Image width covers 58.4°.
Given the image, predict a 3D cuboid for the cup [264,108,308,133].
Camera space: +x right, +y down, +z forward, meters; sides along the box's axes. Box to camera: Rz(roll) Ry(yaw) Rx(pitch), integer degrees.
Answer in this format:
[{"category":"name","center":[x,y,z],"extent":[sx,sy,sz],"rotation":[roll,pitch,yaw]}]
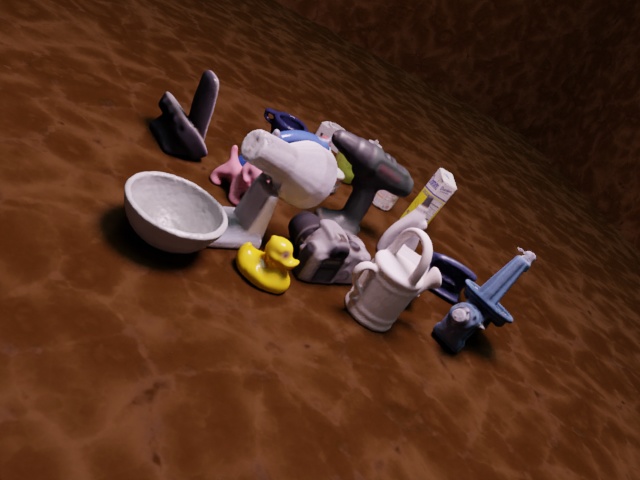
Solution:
[{"category":"cup","center":[-0.100,-0.259,1.404],"extent":[0.118,0.095,0.092],"rotation":[33,27,1]}]

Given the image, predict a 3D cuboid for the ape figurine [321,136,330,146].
[{"category":"ape figurine","center":[-0.002,-0.222,1.450],"extent":[0.078,0.092,0.076],"rotation":[33,27,0]}]

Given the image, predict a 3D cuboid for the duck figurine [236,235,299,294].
[{"category":"duck figurine","center":[-0.083,0.029,0.959],"extent":[0.104,0.086,0.077],"rotation":[34,27,2]}]

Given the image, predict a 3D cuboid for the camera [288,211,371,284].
[{"category":"camera","center":[0.010,0.004,1.084],"extent":[0.144,0.100,0.136],"rotation":[7,37,-40]}]

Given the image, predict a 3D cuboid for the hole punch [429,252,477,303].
[{"category":"hole punch","center":[0.287,0.068,1.285],"extent":[0.109,0.091,0.101],"rotation":[32,27,-3]}]

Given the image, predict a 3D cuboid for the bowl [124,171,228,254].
[{"category":"bowl","center":[-0.236,-0.031,0.907],"extent":[0.168,0.074,0.167],"rotation":[26,28,-14]}]

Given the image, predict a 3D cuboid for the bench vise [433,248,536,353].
[{"category":"bench vise","center":[0.333,0.120,1.108],"extent":[0.121,0.219,0.208],"rotation":[37,27,8]}]

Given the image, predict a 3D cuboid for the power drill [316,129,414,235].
[{"category":"power drill","center":[0.080,-0.115,1.236],"extent":[0.230,0.208,0.075],"rotation":[16,31,-30]}]

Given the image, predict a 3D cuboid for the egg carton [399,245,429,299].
[{"category":"egg carton","center":[0.168,0.065,1.187],"extent":[0.107,0.069,0.150],"rotation":[34,27,2]}]

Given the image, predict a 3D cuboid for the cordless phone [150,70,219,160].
[{"category":"cordless phone","center":[-0.258,-0.272,1.156],"extent":[0.094,0.185,0.147],"rotation":[0,41,-46]}]

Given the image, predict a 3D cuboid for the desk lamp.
[{"category":"desk lamp","center":[-0.095,-0.089,1.000],"extent":[0.204,0.213,0.117],"rotation":[2,40,-45]}]

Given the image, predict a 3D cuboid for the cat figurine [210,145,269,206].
[{"category":"cat figurine","center":[-0.141,-0.133,1.127],"extent":[0.127,0.117,0.067],"rotation":[45,29,21]}]

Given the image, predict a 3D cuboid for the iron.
[{"category":"iron","center":[-0.076,-0.187,1.259],"extent":[0.259,0.141,0.118],"rotation":[1,41,-46]}]

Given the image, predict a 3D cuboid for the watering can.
[{"category":"watering can","center":[0.140,0.063,1.024],"extent":[0.173,0.194,0.100],"rotation":[-3,44,-49]}]

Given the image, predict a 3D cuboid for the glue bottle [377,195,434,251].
[{"category":"glue bottle","center":[0.198,-0.029,1.259],"extent":[0.078,0.173,0.037],"rotation":[28,27,-10]}]
